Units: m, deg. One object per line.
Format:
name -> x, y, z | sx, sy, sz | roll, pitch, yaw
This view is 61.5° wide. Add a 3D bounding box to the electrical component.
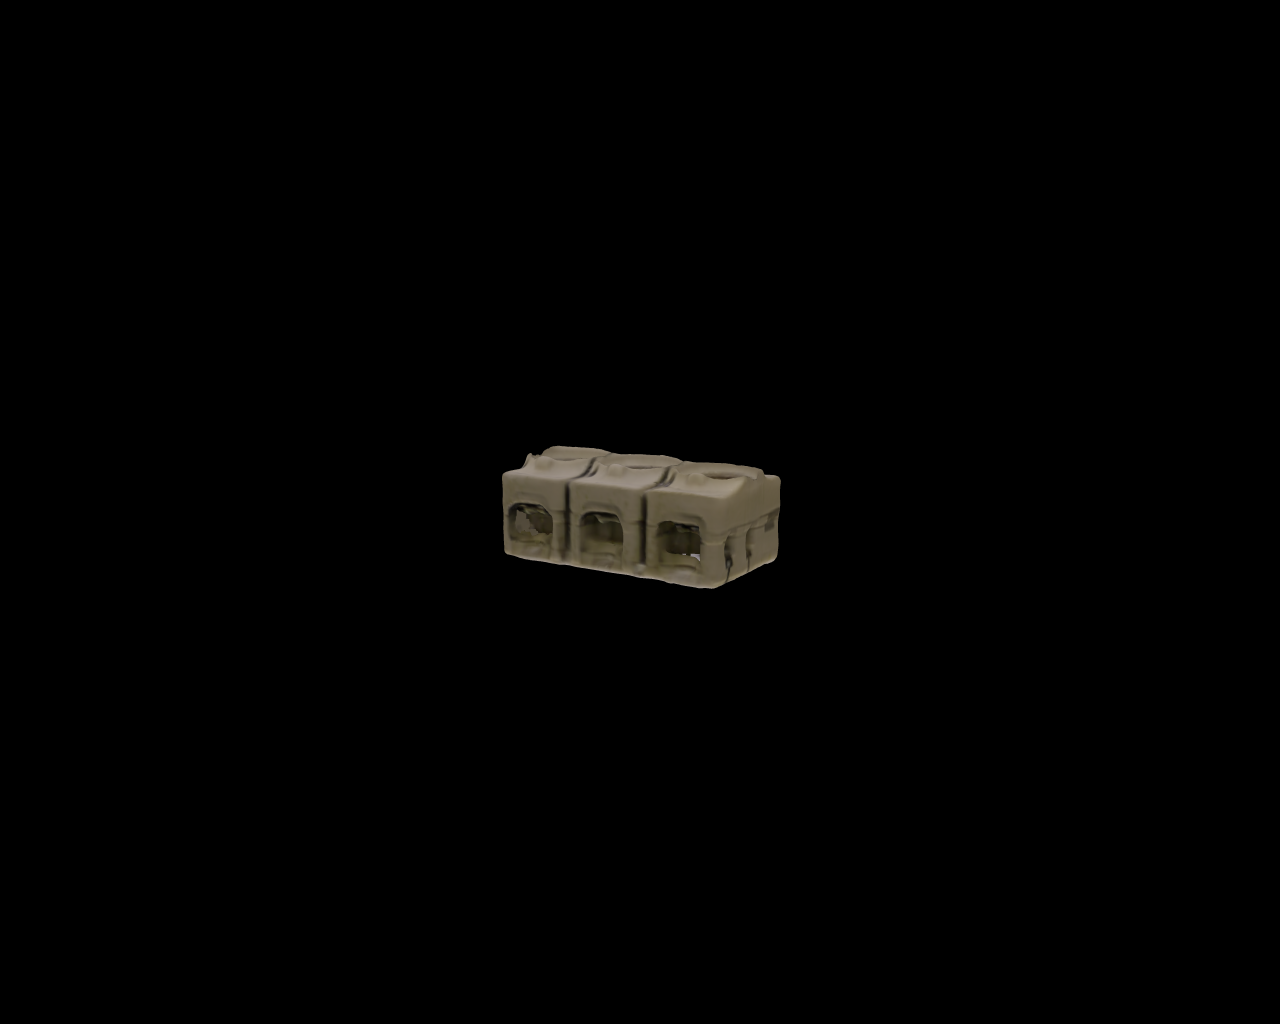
electrical component -> 0.001, -0.003, 0.650 | 0.150, 0.061, 0.090 | 8, 15, 30
